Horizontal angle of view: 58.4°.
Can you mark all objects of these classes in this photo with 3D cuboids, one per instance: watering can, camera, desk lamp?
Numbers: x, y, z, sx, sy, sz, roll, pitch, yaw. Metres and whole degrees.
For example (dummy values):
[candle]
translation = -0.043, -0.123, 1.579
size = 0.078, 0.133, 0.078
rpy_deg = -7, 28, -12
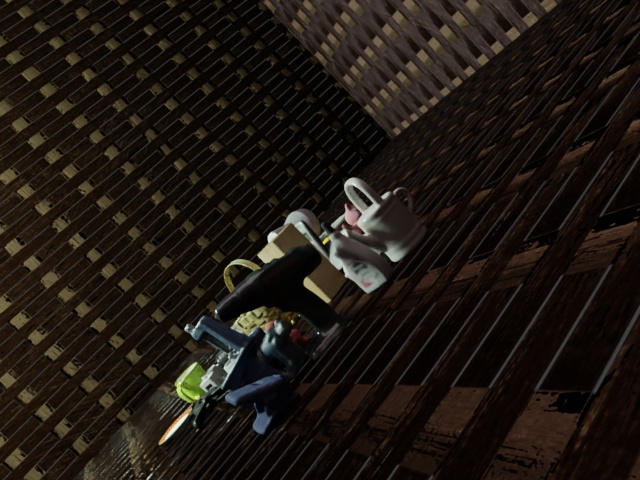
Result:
[watering can]
translation = 0.120, -0.050, 1.198
size = 0.173, 0.194, 0.100
rpy_deg = -50, 8, -37
[camera]
translation = -0.251, 0.315, 1.714
size = 0.137, 0.101, 0.143
rpy_deg = -45, 6, 1
[desk lamp]
translation = -0.055, 0.024, 1.815
size = 0.117, 0.213, 0.203
rpy_deg = -40, 8, 41

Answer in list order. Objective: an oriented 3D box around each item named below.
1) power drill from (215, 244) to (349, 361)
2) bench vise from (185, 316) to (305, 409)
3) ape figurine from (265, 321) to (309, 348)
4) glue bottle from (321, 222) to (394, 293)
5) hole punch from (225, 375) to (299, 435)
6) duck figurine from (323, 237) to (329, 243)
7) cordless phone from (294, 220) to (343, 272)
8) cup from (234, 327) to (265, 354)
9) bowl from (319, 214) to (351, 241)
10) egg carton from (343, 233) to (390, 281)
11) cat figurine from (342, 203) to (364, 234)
[power drill]
translation = -0.058, 0.130, 1.115
size = 0.230, 0.208, 0.075
rpy_deg = -46, 6, -14
[bench vise]
translation = -0.150, 0.210, 1.149
size = 0.207, 0.220, 0.121
rpy_deg = -44, 6, 5
[ape figurine]
translation = -0.083, 0.216, 1.270
size = 0.076, 0.092, 0.077
rpy_deg = -47, 6, -17
[glue bottle]
translation = 0.065, 0.028, 1.148
size = 0.078, 0.173, 0.037
rpy_deg = -40, 8, 37
[hole punch]
translation = -0.104, 0.275, 1.010
size = 0.101, 0.091, 0.108
rpy_deg = -47, 6, -21
[duck figurine]
translation = 0.042, 0.031, 1.723
size = 0.104, 0.086, 0.077
rpy_deg = -43, 6, 17
[cordless phone]
translation = 0.015, 0.006, 1.596
size = 0.147, 0.185, 0.094
rpy_deg = -39, 8, 43
[cup]
translation = -0.142, 0.264, 1.331
size = 0.092, 0.095, 0.117
rpy_deg = -46, 6, -12
[bowl]
translation = 0.062, -0.014, 1.958
size = 0.167, 0.075, 0.167
rpy_deg = -44, 6, 6
[egg carton]
translation = 0.118, 0.028, 1.292
size = 0.150, 0.069, 0.107
rpy_deg = -49, 7, -35
[cat figurine]
translation = 0.106, -0.054, 1.713
size = 0.067, 0.118, 0.128
rpy_deg = -39, 8, 42
